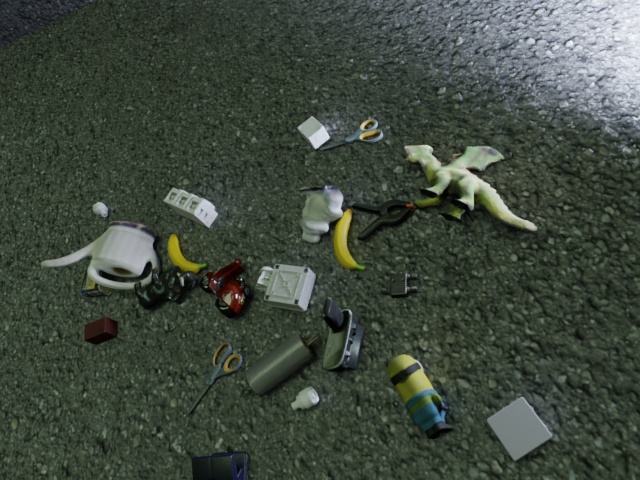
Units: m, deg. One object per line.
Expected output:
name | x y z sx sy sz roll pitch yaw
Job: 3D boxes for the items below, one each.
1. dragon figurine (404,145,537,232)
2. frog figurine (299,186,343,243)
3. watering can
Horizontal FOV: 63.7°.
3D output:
dragon figurine | 0.387 -0.162 1.327 0.413 0.246 0.119 22 -26 30
frog figurine | 0.004 -0.073 1.446 0.137 0.159 0.123 -1 7 37
watering can | -0.658 0.036 1.604 0.347 0.229 0.102 13 -33 -1
